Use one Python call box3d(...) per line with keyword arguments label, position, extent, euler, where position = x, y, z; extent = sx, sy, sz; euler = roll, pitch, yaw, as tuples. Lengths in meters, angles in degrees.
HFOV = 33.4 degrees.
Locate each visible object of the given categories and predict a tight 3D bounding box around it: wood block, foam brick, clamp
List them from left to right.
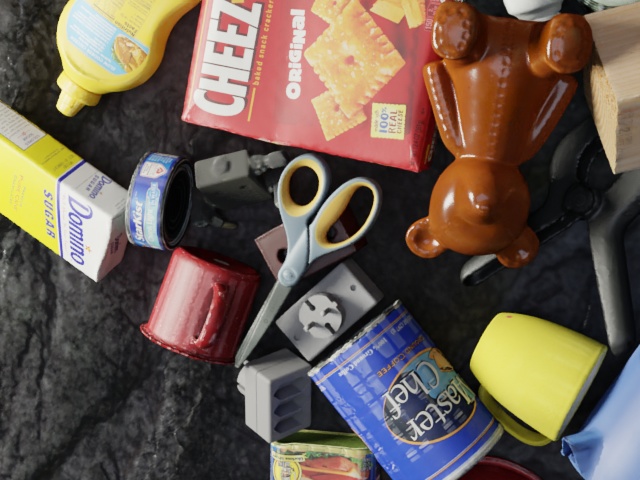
box3d(label="foam brick", position=(-0.006, 0.001, 0.934), extent=(0.078, 0.051, 0.053), euler=(-29, 89, 15))
box3d(label="clamp", position=(0.222, -0.019, 0.856), extent=(0.165, 0.036, 0.210), euler=(35, 98, 39))
box3d(label="wood block", position=(0.306, -0.129, 0.782), extent=(0.206, 0.090, 0.091), euler=(-13, 55, 5))

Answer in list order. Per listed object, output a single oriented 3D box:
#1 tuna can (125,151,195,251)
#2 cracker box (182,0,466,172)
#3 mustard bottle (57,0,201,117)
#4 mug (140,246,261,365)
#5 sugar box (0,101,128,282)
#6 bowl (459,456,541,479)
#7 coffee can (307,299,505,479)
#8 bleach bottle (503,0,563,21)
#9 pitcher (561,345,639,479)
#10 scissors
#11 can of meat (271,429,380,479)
box3d(label="tuna can", position=(-0.140, -0.034, 0.946), extent=(0.034, 0.086, 0.086), euler=(11, 99, 11))
box3d(label="cracker box", position=(0.003, -0.158, 0.902), extent=(0.214, 0.072, 0.164), euler=(13, 99, 13))
box3d(label="mustard bottle", position=(-0.178, -0.192, 0.949), extent=(0.096, 0.058, 0.192), euler=(37, 104, 1))
box3d(label="mug", position=(-0.100, 0.057, 0.935), extent=(0.093, 0.117, 0.081), euler=(19, 96, -12))
box3d(label="sugar box", position=(-0.253, -0.047, 0.975), extent=(0.176, 0.048, 0.093), euler=(36, 137, 10))
box3d(label="bowl", position=(0.141, 0.274, 0.930), extent=(0.162, 0.055, 0.162), euler=(2, 98, 14))
box3d(label="coffee can", position=(0.072, 0.136, 0.904), extent=(0.103, 0.102, 0.140), euler=(-40, 86, 15))
box3d(label="bleach bottle", position=(0.148, -0.281, 0.847), extent=(0.068, 0.102, 0.251), euler=(-14, 102, 19))
box3d(label="pitcher", position=(0.315, 0.114, 0.837), extent=(0.145, 0.149, 0.243), euler=(35, 101, 26))
box3d(label="scissors", position=(-0.033, 0.010, 0.906), extent=(0.202, 0.016, 0.096), euler=(-44, 85, 15))
box3d(label="can of meat", position=(0.005, 0.218, 0.957), extent=(0.102, 0.057, 0.084), euler=(2, 95, 13))
